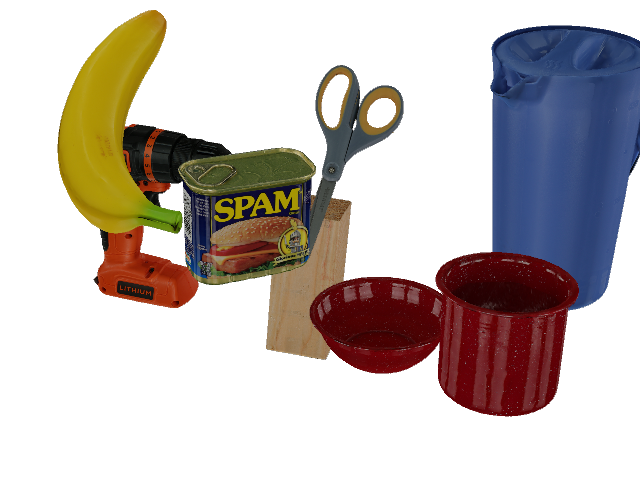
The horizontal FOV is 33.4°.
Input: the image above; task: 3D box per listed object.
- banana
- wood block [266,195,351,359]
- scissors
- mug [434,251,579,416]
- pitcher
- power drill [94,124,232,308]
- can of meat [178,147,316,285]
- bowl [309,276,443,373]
[{"bbox_3d":[-0.122,-0.069,0.641,0.069,0.198,0.037,-4,-41,-8],"label":"banana"},{"bbox_3d":[-0.017,0.048,1.486,0.090,0.206,0.090,9,22,9],"label":"wood block"},{"bbox_3d":[0.031,-0.073,1.036,0.096,0.202,0.016,2,-12,5],"label":"scissors"},{"bbox_3d":[0.120,0.058,0.725,0.093,0.081,0.117,-1,25,-5],"label":"mug"},{"bbox_3d":[0.224,-0.066,0.964,0.149,0.243,0.145,3,30,9],"label":"pitcher"},{"bbox_3d":[-0.169,-0.026,1.083,0.185,0.188,0.057,10,29,20],"label":"power drill"},{"bbox_3d":[-0.056,-0.019,0.827,0.102,0.084,0.057,-10,31,-21],"label":"can of meat"},{"bbox_3d":[0.068,0.101,1.194,0.162,0.055,0.162,0,27,0],"label":"bowl"}]
